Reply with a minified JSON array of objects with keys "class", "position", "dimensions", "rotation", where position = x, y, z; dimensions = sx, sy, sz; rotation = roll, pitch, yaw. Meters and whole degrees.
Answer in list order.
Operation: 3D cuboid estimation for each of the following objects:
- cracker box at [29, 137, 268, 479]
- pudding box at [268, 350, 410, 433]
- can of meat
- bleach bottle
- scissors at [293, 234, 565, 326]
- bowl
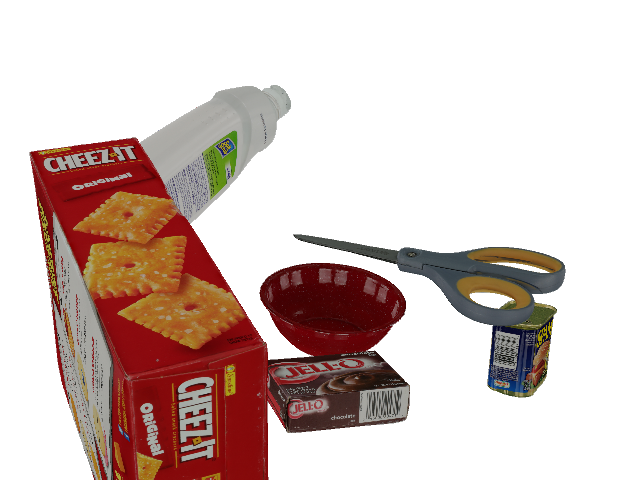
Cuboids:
[{"class":"cracker box","position":[-0.093,0.064,0.567],"dimensions":[0.072,0.164,0.214],"rotation":[-11,34,-20]},{"class":"pudding box","position":[0.012,0.132,0.946],"dimensions":[0.113,0.039,0.090],"rotation":[-1,15,-17]},{"class":"can of meat","position":[0.223,0.120,1.189],"dimensions":[0.058,0.084,0.102],"rotation":[9,13,24]},{"class":"bleach bottle","position":[-0.122,-0.058,0.949],"dimensions":[0.068,0.102,0.250],"rotation":[35,58,26]},{"class":"scissors","position":[0.069,0.025,0.752],"dimensions":[0.202,0.016,0.096],"rotation":[3,29,12]},{"class":"bowl","position":[0.012,0.084,1.181],"dimensions":[0.162,0.055,0.162],"rotation":[4,25,-2]}]
